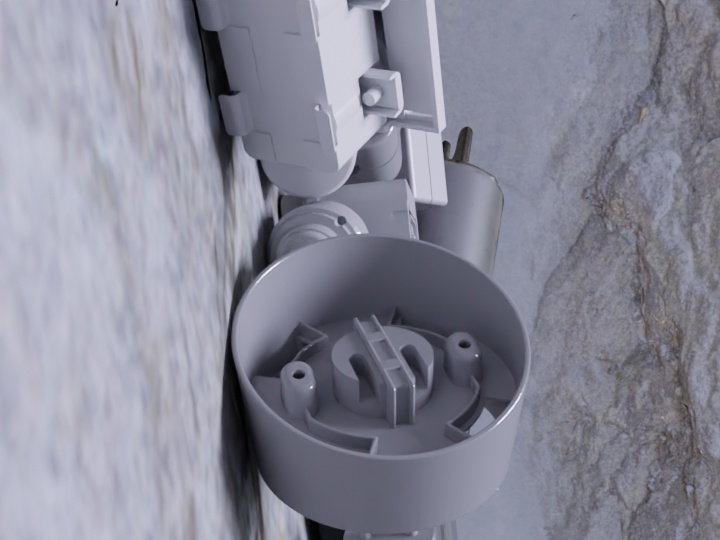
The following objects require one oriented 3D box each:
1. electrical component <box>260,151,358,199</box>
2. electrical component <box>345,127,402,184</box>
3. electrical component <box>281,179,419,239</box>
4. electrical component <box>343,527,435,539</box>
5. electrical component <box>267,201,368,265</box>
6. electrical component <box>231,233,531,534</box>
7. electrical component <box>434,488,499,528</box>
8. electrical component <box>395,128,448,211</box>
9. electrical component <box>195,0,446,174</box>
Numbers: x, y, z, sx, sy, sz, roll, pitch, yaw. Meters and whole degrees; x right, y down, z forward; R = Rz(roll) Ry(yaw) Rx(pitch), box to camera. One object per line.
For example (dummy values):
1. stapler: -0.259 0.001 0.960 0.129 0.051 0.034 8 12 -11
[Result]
1. electrical component: -0.020 -0.059 0.466 0.078 0.040 0.040 -81 165 -69
2. electrical component: -0.009 -0.090 0.547 0.059 0.054 0.095 70 15 -70
3. electrical component: 0.000 0.000 0.529 0.113 0.057 0.078 20 65 -84
4. electrical component: 0.014 0.124 0.438 0.044 0.077 0.079 -82 166 -67
5. electrical component: -0.018 -0.007 0.435 0.078 0.040 0.040 -52 136 -82
6. electrical component: 0.007 0.038 0.366 0.099 0.099 0.064 -86 176 -60
7. electrical component: 0.041 0.120 0.686 0.061 0.062 0.096 57 0 -12
8. electrical component: 0.001 -0.057 0.607 0.077 0.066 0.047 2 81 -55
9. electrical component: -0.018 -0.099 0.361 0.063 0.079 0.121 -49 142 -41
